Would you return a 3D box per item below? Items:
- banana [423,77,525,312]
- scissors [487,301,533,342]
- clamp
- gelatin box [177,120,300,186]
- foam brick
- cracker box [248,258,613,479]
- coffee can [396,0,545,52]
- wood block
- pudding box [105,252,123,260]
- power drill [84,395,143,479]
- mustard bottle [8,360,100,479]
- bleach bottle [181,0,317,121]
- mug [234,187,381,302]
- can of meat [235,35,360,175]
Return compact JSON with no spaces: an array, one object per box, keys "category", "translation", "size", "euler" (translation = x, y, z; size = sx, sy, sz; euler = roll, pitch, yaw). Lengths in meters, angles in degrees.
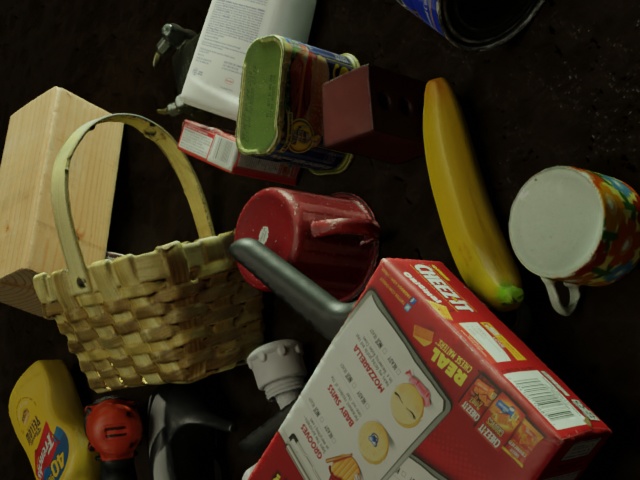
[{"category":"banana","translation":[0.106,-0.023,0.740],"size":[0.070,0.037,0.198],"euler":[104,156,-51]},{"category":"scissors","translation":[0.086,0.119,0.768],"size":[0.202,0.016,0.096],"euler":[-48,52,31]},{"category":"clamp","translation":[0.022,0.091,0.762],"size":[0.210,0.036,0.164],"euler":[8,102,27]},{"category":"gelatin box","translation":[-0.069,-0.076,0.923],"size":[0.089,0.073,0.030],"euler":[26,102,47]},{"category":"foam brick","translation":[0.047,-0.093,0.798],"size":[0.051,0.078,0.053],"euler":[-16,72,46]},{"category":"cracker box","translation":[0.056,0.144,0.669],"size":[0.164,0.071,0.214],"euler":[46,118,35]},{"category":"coffee can","translation":[0.084,-0.211,0.757],"size":[0.140,0.102,0.103],"euler":[47,118,40]},{"category":"wood block","translation":[-0.270,-0.037,1.083],"size":[0.090,0.090,0.206],"euler":[-22,54,38]},{"category":"pudding box","translation":[-0.219,0.056,1.089],"size":[0.114,0.039,0.090],"euler":[7,88,47]},{"category":"power drill","translation":[-0.186,0.237,0.982],"size":[0.184,0.057,0.187],"euler":[152,111,-78]},{"category":"mustard bottle","translation":[-0.262,0.220,1.096],"size":[0.192,0.058,0.096],"euler":[53,123,37]},{"category":"bleach bottle","translation":[-0.038,-0.224,0.921],"size":[0.103,0.068,0.251],"euler":[22,96,34]},{"category":"mug","translation":[-0.005,0.001,0.836],"size":[0.117,0.081,0.093],"euler":[-11,76,46]},{"category":"can of meat","translation":[-0.018,-0.109,0.866],"size":[0.058,0.083,0.102],"euler":[0,84,47]}]
